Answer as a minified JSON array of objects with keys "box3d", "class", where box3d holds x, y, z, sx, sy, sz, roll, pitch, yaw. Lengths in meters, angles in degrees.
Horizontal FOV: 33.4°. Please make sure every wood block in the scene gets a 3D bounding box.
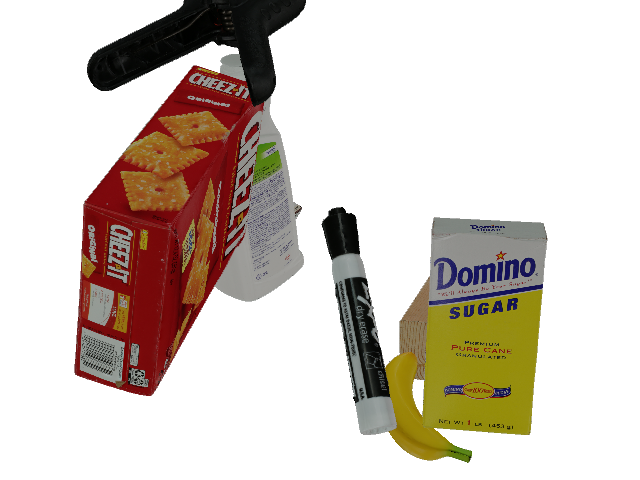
[{"box3d":[0.184,0.122,1.556,0.091,0.090,0.205,4,19,17],"class":"wood block"}]

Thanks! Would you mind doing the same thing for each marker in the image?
[{"box3d":[0.019,0.039,0.553,0.020,0.121,0.020,-9,-20,-4],"class":"marker"}]

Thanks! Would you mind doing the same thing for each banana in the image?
[{"box3d":[0.094,0.176,1.128,0.069,0.037,0.198,11,24,-19],"class":"banana"}]

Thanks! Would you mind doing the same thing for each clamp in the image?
[{"box3d":[-0.050,-0.135,0.662,0.120,0.039,0.171,20,50,24],"class":"clamp"}]

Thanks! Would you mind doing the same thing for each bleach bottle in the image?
[{"box3d":[-0.069,-0.066,1.055,0.068,0.251,0.102,22,41,31],"class":"bleach bottle"}]

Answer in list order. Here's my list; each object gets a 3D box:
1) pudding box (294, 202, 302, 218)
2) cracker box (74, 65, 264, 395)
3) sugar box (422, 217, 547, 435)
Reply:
[{"box3d":[-0.076,0.001,1.290,0.039,0.090,0.113,35,31,7],"class":"pudding box"},{"box3d":[-0.111,-0.011,0.820,0.072,0.164,0.213,17,37,6],"class":"cracker box"},{"box3d":[0.134,0.072,0.884,0.093,0.176,0.048,2,21,7],"class":"sugar box"}]
